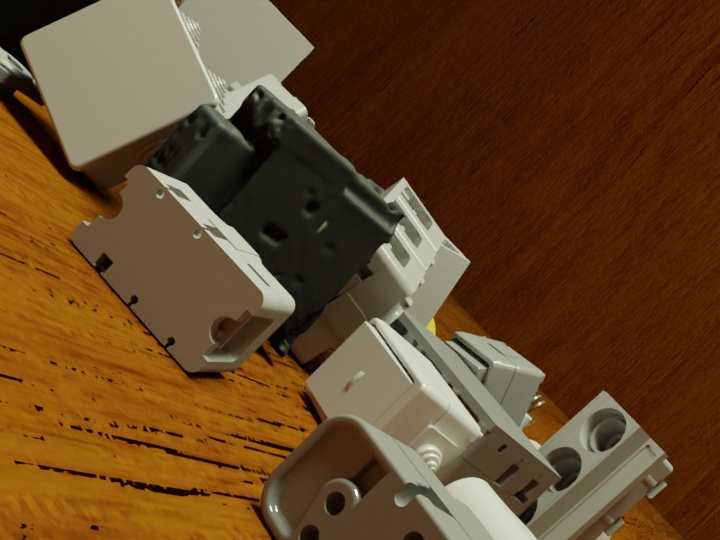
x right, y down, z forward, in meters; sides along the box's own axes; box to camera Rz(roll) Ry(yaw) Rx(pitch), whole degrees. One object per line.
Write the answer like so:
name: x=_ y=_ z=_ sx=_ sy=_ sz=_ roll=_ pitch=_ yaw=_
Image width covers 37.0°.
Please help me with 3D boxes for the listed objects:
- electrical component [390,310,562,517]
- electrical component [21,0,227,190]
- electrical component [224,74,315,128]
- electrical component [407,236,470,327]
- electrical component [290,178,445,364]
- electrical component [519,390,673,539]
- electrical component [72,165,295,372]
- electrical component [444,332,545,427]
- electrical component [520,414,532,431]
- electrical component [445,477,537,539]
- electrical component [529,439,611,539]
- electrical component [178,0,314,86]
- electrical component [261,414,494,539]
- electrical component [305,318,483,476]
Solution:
electrical component: x=0.056 y=0.100 z=0.742 sx=0.089 sy=0.062 sz=0.150 roll=41 pitch=7 yaw=-40
electrical component: x=-0.130 y=-0.103 z=0.610 sx=0.048 sy=0.100 sz=0.099 roll=68 pitch=-3 yaw=-74
electrical component: x=-0.071 y=-0.062 z=0.691 sx=0.078 sy=0.063 sz=0.121 roll=46 pitch=-29 yaw=25
electrical component: x=0.000 y=-0.014 z=0.886 sx=0.150 sy=0.089 sz=0.061 roll=28 pitch=12 yaw=-24
electrical component: x=0.000 y=0.000 z=0.726 sx=0.061 sy=0.089 sz=0.150 roll=54 pitch=19 yaw=-6
electrical component: x=0.154 y=0.154 z=0.758 sx=0.063 sy=0.121 sz=0.078 roll=45 pitch=4 yaw=-33
electrical component: x=-0.080 y=0.001 z=0.507 sx=0.089 sy=0.050 sz=0.056 roll=46 pitch=6 yaw=13
electrical component: x=0.088 y=0.104 z=0.845 sx=0.061 sy=0.096 sz=0.062 roll=16 pitch=13 yaw=-32
electrical component: x=0.116 y=0.140 z=0.899 sx=0.048 sy=0.062 sz=0.048 roll=45 pitch=5 yaw=-5
electrical component: x=0.079 y=0.158 z=0.568 sx=0.079 sy=0.043 sz=0.077 roll=41 pitch=7 yaw=-41
electrical component: x=0.149 y=0.185 z=0.846 sx=0.095 sy=0.053 sz=0.059 roll=45 pitch=5 yaw=-3
electrical component: x=-0.120 y=-0.145 z=0.797 sx=0.089 sy=0.150 sz=0.061 roll=43 pitch=6 yaw=-18
electrical component: x=0.014 y=0.106 z=0.401 sx=0.095 sy=0.054 sz=0.059 roll=49 pitch=6 yaw=38
electrical component: x=0.017 y=0.079 z=0.595 sx=0.061 sy=0.061 sz=0.096 roll=42 pitch=6 yaw=-32
